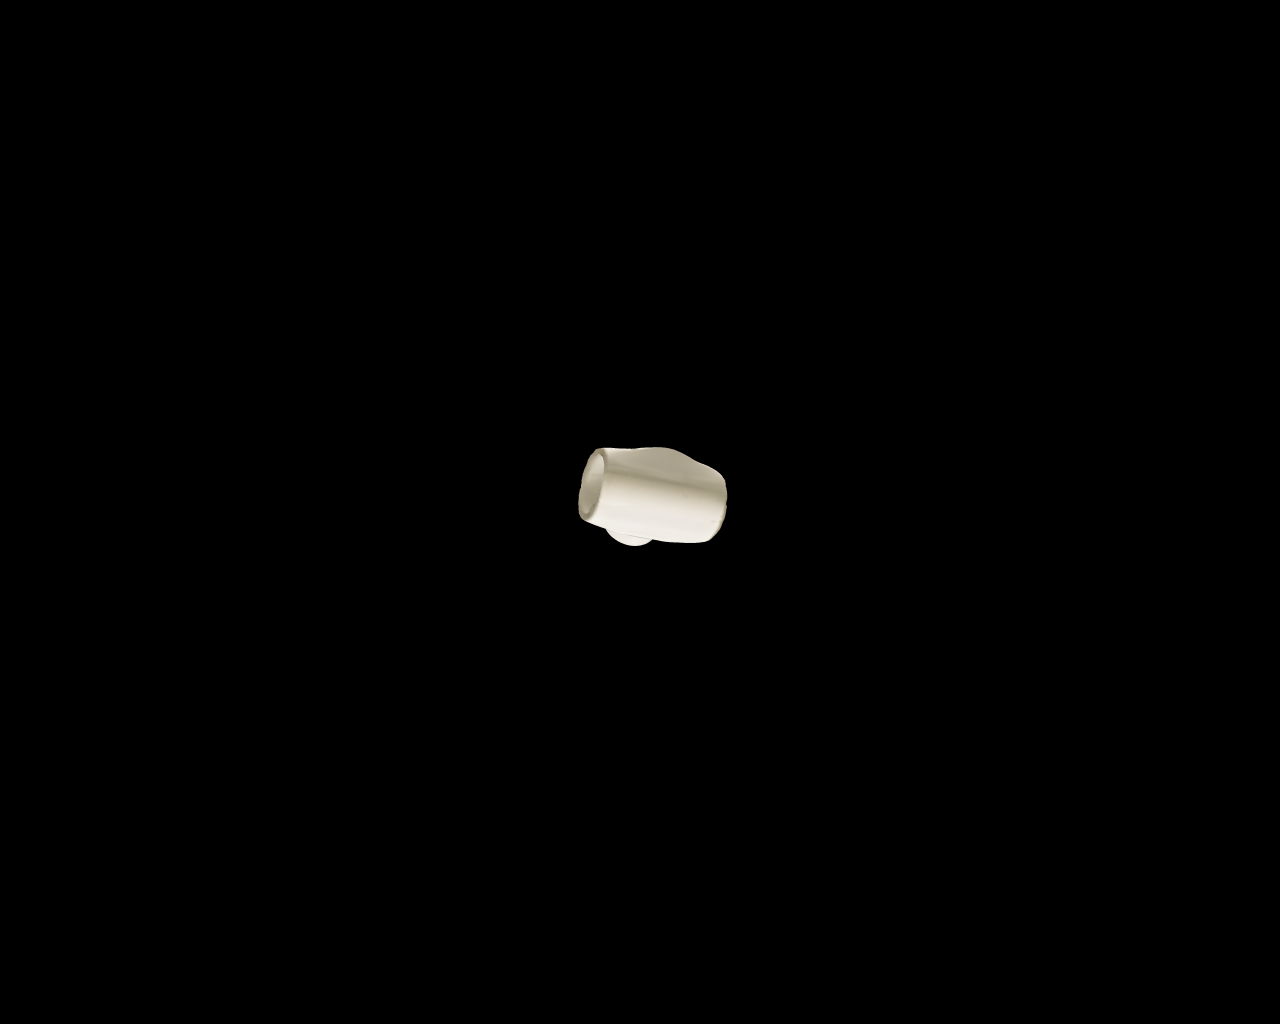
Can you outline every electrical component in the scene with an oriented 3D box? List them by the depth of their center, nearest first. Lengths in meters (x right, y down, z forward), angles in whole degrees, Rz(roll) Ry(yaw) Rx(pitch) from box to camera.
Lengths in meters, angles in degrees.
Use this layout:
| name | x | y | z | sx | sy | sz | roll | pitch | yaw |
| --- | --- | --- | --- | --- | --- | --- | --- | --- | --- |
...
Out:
| name | x | y | z | sx | sy | sz | roll | pitch | yaw |
| --- | --- | --- | --- | --- | --- | --- | --- | --- | --- |
| electrical component | 0.001 | -0.003 | 0.650 | 0.077 | 0.043 | 0.079 | 10 | -28 | -20 |
